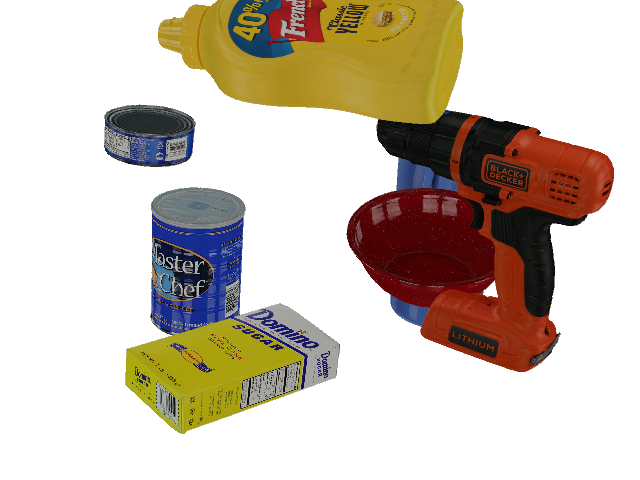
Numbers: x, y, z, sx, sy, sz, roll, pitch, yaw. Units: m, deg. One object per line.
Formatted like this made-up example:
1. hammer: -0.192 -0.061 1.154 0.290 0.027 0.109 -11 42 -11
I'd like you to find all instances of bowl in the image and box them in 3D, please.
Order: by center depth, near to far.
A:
1. bowl: 0.104 0.015 1.011 0.162 0.055 0.162 1 36 -1

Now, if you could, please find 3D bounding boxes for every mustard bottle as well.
1. mustard bottle: -0.011 -0.121 0.671 0.192 0.058 0.096 8 46 15

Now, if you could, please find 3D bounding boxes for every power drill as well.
1. power drill: 0.121 -0.004 0.814 0.185 0.188 0.057 20 35 30

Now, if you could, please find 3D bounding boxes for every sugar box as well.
1. sugar box: -0.078 0.111 0.971 0.175 0.048 0.093 -18 35 -37

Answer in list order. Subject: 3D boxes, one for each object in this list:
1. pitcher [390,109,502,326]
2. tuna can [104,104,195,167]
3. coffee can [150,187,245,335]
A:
1. pitcher: 0.141 -0.020 1.234 0.149 0.243 0.145 -5 26 -20
2. tuna can: -0.163 -0.100 1.018 0.086 0.034 0.086 6 24 -3
3. coffee can: -0.138 0.024 1.193 0.103 0.140 0.103 4 24 -2
